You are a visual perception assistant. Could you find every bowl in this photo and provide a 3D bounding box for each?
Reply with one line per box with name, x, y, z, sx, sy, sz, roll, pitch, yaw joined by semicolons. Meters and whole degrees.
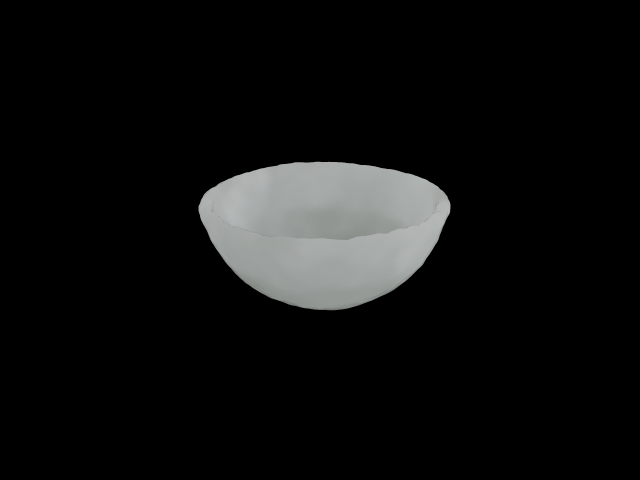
bowl;0.004;0.001;0.400;0.167;0.075;0.167;0;23;0
